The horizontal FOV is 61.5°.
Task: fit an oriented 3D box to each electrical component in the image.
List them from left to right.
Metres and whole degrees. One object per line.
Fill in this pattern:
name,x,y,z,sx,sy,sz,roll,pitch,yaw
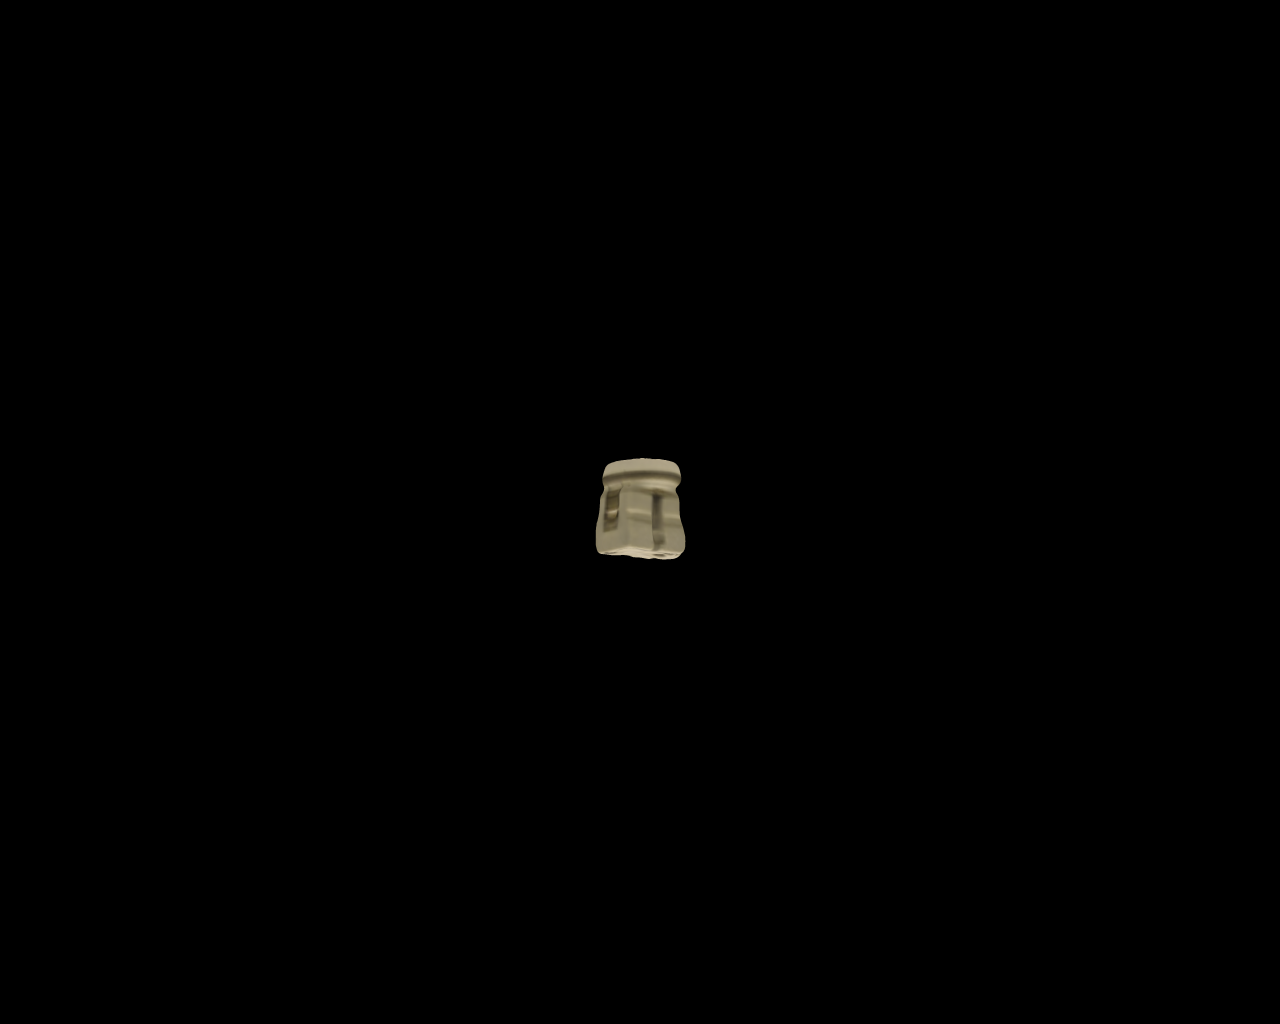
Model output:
electrical component,0.001,-0.003,0.650,0.066,0.055,0.048,8,-13,-39
